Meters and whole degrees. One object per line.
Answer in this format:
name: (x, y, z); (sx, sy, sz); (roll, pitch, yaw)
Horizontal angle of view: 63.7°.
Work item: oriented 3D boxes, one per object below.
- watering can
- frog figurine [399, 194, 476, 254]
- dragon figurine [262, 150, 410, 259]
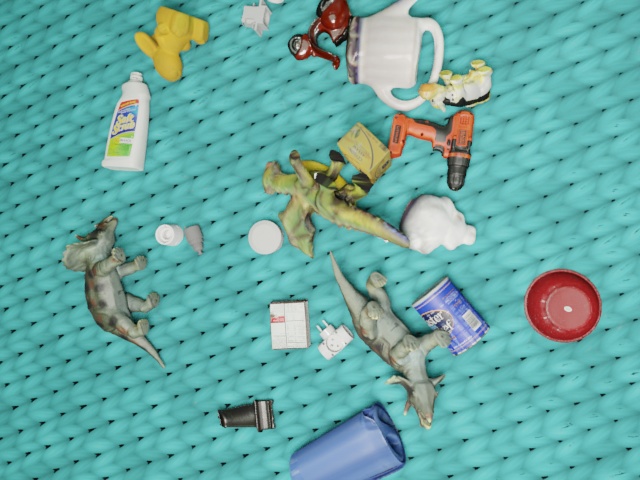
watering can: (0.172, -0.473, 1.175); (0.224, 0.105, 0.343); (6, 104, 9)
frog figurine: (0.261, -0.026, 1.137); (0.160, 0.120, 0.139); (28, 73, 22)
dragon figurine: (0.004, -0.059, 1.174); (0.415, 0.123, 0.237); (48, 134, 20)
